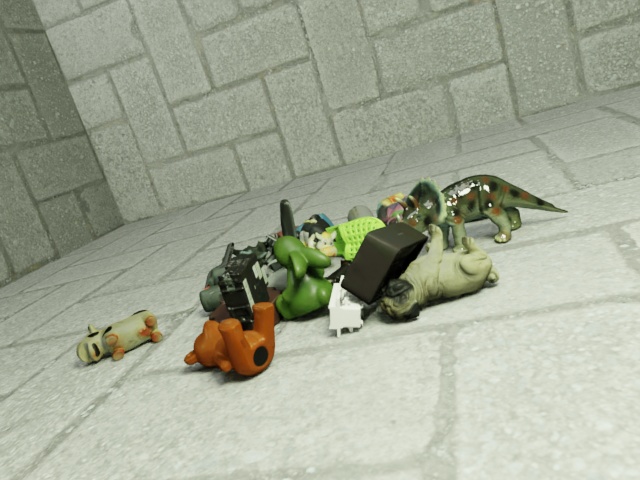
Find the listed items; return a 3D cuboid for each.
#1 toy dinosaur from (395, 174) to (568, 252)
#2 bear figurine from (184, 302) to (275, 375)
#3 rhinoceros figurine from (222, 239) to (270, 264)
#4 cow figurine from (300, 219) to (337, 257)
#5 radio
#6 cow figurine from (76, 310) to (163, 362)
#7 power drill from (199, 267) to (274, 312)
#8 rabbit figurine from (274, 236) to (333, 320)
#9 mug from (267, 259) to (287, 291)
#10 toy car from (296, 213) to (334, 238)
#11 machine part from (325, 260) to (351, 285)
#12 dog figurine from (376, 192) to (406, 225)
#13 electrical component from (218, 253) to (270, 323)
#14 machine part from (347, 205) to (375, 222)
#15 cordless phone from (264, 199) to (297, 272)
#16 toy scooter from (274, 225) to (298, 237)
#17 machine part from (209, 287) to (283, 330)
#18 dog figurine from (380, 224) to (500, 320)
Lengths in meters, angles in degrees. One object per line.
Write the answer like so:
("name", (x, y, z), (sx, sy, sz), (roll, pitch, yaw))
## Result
("toy dinosaur", (0.356, -0.083, 1.247), (0.405, 0.192, 0.131), (-19, 16, -2))
("bear figurine", (-0.176, 0.184, 1.015), (0.196, 0.131, 0.120), (5, 21, 44))
("rhinoceros figurine", (-0.220, 0.053, 1.659), (0.112, 0.073, 0.190), (-12, 16, 26))
("cow figurine", (-0.001, -0.004, 1.450), (0.068, 0.098, 0.167), (-1, 7, -27))
("radio", (0.132, 0.042, 1.071), (0.073, 0.131, 0.229), (33, 19, 19))
("cow figurine", (-0.489, 0.230, 1.294), (0.195, 0.085, 0.127), (-25, 22, -19))
("power drill", (-0.207, 0.116, 1.421), (0.232, 0.085, 0.207), (-19, 21, -15))
("rabbit figurine", (-0.048, 0.070, 1.137), (0.121, 0.170, 0.159), (-26, -1, -23))
("mug", (-0.092, 0.098, 1.288), (0.107, 0.109, 0.081), (-22, 25, 31))
("toy car", (-0.030, 0.002, 1.603), (0.162, 0.109, 0.103), (-40, 1, -31))
("machine part", (0.032, 0.091, 1.293), (0.084, 0.039, 0.139), (-17, 14, 39))
("dog figurine", (0.214, -0.049, 1.469), (0.192, 0.108, 0.219), (-8, 20, 32))
("electrical component", (-0.156, 0.096, 1.127), (0.058, 0.114, 0.134), (-7, 19, 16))
("machine part", (0.128, -0.040, 1.543), (0.079, 0.079, 0.243), (-18, 22, 0))
("cordless phone", (-0.098, -0.017, 1.385), (0.089, 0.184, 0.147), (-10, 14, -19))
("toy scooter", (-0.092, -0.002, 1.720), (0.135, 0.075, 0.184), (-20, 9, -13))
("machine part", (-0.162, 0.163, 1.212), (0.179, 0.056, 0.179), (-16, 16, 5))
("dog figurine", (0.223, 0.090, 1.007), (0.173, 0.121, 0.190), (20, 64, 30))
